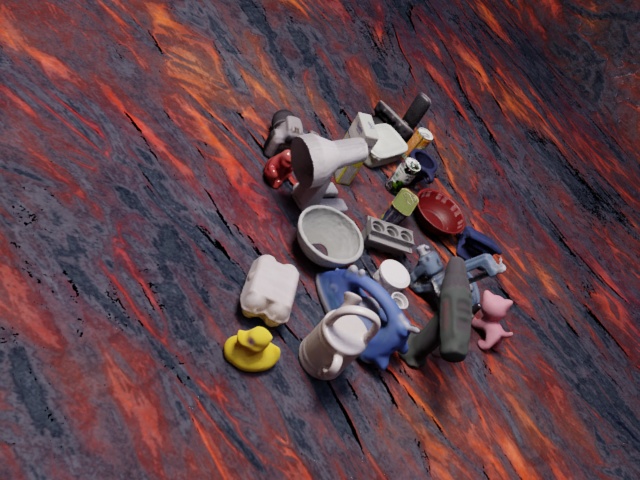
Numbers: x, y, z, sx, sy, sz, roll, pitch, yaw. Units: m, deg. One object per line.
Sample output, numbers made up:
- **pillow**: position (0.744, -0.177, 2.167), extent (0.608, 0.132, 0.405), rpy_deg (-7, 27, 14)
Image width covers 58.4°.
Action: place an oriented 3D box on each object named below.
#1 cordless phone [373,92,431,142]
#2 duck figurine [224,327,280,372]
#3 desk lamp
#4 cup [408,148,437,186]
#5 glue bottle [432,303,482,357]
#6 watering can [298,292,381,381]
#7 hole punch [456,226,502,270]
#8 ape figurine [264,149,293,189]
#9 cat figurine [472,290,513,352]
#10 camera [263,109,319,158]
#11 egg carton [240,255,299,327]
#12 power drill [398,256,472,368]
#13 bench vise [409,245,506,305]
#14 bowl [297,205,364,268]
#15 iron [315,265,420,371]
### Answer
- **cordless phone**: position (0.249, -0.394, 1.740), extent (0.147, 0.185, 0.094), rpy_deg (44, 43, 8)
- **duck figurine**: position (-0.117, 0.195, 1.060), extent (0.105, 0.086, 0.077), rpy_deg (18, 46, -20)
- **desk lamp**: position (0.010, -0.160, 1.357), extent (0.204, 0.213, 0.117), rpy_deg (-7, 58, -37)
- **cup**: position (0.282, -0.191, 1.652), extent (0.092, 0.095, 0.117), rpy_deg (1, 53, -33)
- **glue bottle**: position (0.304, 0.190, 1.278), extent (0.037, 0.173, 0.078), rpy_deg (13, 48, -24)
- **watering can**: position (0.042, 0.177, 1.100), extent (0.101, 0.194, 0.172), rpy_deg (10, 49, -26)
- **hole punch**: position (0.441, 0.007, 1.588), extent (0.109, 0.091, 0.101), rpy_deg (30, 43, -8)
- **ape figurine**: position (-0.093, -0.182, 1.397), extent (0.078, 0.092, 0.076), rpy_deg (-4, 56, -35)
- **cat figurine**: position (0.428, 0.192, 1.400), extent (0.067, 0.117, 0.127), rpy_deg (5, 52, -30)
- **camera**: position (-0.069, -0.277, 1.489), extent (0.143, 0.100, 0.136), rpy_deg (11, 48, -25)
- **egg carton**: position (-0.102, 0.101, 1.163), extent (0.107, 0.069, 0.150), rpy_deg (25, 44, -13)
- **power drill**: position (0.251, 0.173, 1.231), extent (0.076, 0.208, 0.229), rpy_deg (19, 45, -18)
- **bench vise**: position (0.315, 0.086, 1.341), extent (0.207, 0.219, 0.122), rpy_deg (36, 42, -1)
- **bowl**: position (0.012, 0.005, 1.318), extent (0.168, 0.074, 0.167), rpy_deg (18, 46, -20)
- **iron**: position (0.097, 0.137, 1.210), extent (0.119, 0.141, 0.258), rpy_deg (-26, 70, -44)
